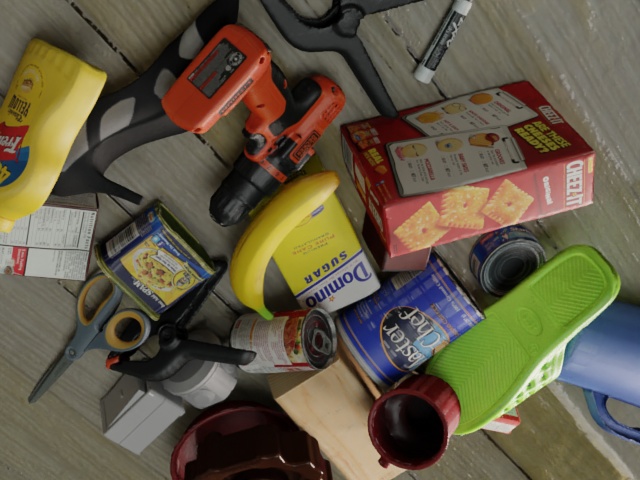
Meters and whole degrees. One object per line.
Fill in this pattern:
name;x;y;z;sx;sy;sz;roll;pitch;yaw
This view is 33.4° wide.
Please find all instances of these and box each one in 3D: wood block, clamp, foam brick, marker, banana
wood block;0.026;0.198;1.266;0.090;0.091;0.206;-32;125;6
clamp;-0.156;0.094;1.160;0.171;0.120;0.039;-15;155;13
foam brick;0.084;-0.007;1.160;0.051;0.078;0.053;-1;123;-17
marker;0.131;-0.214;1.076;0.020;0.020;0.121;17;115;-25
clamp;0.034;-0.224;1.030;0.209;0.036;0.165;23;113;-27
banana;-0.048;0.001;1.100;0.069;0.037;0.198;7;128;-29

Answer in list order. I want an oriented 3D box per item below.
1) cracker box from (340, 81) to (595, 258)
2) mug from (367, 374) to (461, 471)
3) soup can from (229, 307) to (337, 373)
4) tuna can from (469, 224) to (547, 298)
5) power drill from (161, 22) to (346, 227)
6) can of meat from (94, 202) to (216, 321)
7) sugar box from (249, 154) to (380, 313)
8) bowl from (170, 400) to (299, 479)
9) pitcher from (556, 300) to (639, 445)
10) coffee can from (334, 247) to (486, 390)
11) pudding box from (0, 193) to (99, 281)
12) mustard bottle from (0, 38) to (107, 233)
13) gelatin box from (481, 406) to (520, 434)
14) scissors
cracker box;0.144;-0.075;1.081;0.213;0.164;0.072;-14;126;-7
mug;0.104;0.208;1.196;0.093;0.081;0.117;35;111;13
soup can;-0.041;0.112;1.177;0.102;0.068;0.068;-7;133;33
tuna can;0.220;0.026;1.247;0.086;0.034;0.086;-8;124;-12
power drill;-0.071;-0.107;1.012;0.184;0.057;0.187;-50;153;2
can of meat;-0.171;0.021;1.116;0.084;0.057;0.102;-36;124;6
sugar box;-0.007;0.002;1.157;0.093;0.048;0.176;-25;123;5
bowl;-0.103;0.246;1.280;0.162;0.055;0.162;-7;123;-12
pitcher;0.375;0.149;1.310;0.242;0.149;0.145;16;129;-21
coffee can;0.102;0.088;1.210;0.140;0.103;0.102;-37;124;8
pudding box;-0.285;-0.008;1.076;0.113;0.039;0.090;5;120;-21
mustard bottle;-0.267;-0.082;0.965;0.058;0.096;0.191;23;94;-50
gelatin box;0.200;0.190;1.312;0.073;0.089;0.030;15;132;-24
scissors;-0.248;0.125;1.157;0.096;0.016;0.202;32;114;10
